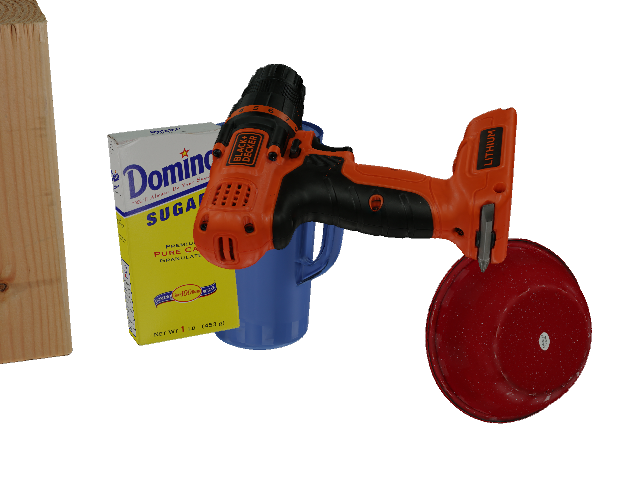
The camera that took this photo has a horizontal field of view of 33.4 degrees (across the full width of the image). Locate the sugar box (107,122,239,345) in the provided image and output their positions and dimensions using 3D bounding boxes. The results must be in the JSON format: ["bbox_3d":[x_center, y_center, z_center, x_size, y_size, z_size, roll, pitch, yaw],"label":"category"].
[{"bbox_3d":[-0.123,-0.007,0.903,0.093,0.176,0.048,-10,18,-20],"label":"sugar box"}]

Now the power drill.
[{"bbox_3d":[0.026,-0.049,0.664,0.188,0.057,0.184,3,43,10],"label":"power drill"}]

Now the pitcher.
[{"bbox_3d":[-0.056,-0.007,1.158,0.145,0.243,0.149,-3,20,-11],"label":"pitcher"}]

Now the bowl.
[{"bbox_3d":[0.172,0.080,0.898,0.161,0.162,0.055,0,4,-22],"label":"bowl"}]

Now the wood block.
[{"bbox_3d":[-0.206,-0.036,0.644,0.090,0.206,0.090,-6,24,-18],"label":"wood block"}]
